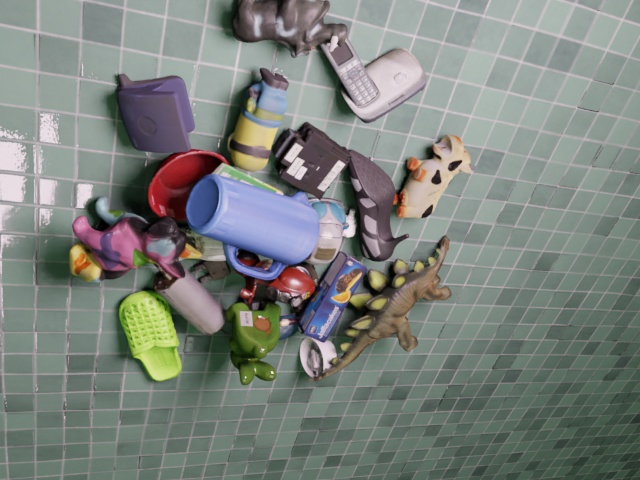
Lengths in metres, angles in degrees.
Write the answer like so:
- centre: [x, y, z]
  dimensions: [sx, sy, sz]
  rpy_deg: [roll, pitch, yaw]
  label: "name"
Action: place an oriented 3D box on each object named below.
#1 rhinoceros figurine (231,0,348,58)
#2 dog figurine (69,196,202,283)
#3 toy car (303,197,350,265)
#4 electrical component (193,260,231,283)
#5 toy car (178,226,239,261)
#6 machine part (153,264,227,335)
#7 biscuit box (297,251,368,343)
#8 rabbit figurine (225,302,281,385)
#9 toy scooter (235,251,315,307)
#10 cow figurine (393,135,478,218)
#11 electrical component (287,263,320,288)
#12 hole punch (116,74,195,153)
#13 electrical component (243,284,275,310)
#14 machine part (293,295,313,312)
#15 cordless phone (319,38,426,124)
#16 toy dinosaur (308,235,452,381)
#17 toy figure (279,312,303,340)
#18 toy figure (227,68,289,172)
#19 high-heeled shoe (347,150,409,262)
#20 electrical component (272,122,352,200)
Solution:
- centre: [-0.048, -0.353, 0.877]
  dimensions: [0.190, 0.073, 0.112]
  rpy_deg: [1, 119, -10]
  label: "rhinoceros figurine"
- centre: [-0.334, 0.024, 0.982]
  dimensions: [0.219, 0.108, 0.191]
  rpy_deg: [23, 121, 4]
  label: "dog figurine"
- centre: [-0.002, -0.003, 1.132]
  dimensions: [0.109, 0.103, 0.161]
  rpy_deg: [7, 119, -21]
  label: "toy car"
- centre: [-0.220, 0.057, 1.153]
  dimensions: [0.094, 0.021, 0.063]
  rpy_deg: [-23, 128, -2]
  label: "electrical component"
- centre: [-0.256, 0.006, 1.083]
  dimensions: [0.202, 0.056, 0.073]
  rpy_deg: [-1, 124, -17]
  label: "toy car"
- centre: [-0.276, 0.128, 1.151]
  dimensions: [0.079, 0.079, 0.243]
  rpy_deg: [-32, 127, 5]
  label: "machine part"
- centre: [0.027, 0.130, 1.220]
  dimensions: [0.063, 0.059, 0.202]
  rpy_deg: [29, 94, -21]
  label: "biscuit box"
- centre: [-0.144, 0.238, 1.183]
  dimensions: [0.121, 0.159, 0.170]
  rpy_deg: [-3, 142, -27]
  label: "rabbit figurine"
- centre: [-0.103, 0.092, 1.112]
  dimensions: [0.184, 0.135, 0.075]
  rpy_deg: [20, 118, -2]
  label: "toy scooter"
- centre: [0.243, -0.131, 1.134]
  dimensions: [0.127, 0.086, 0.194]
  rpy_deg: [7, 125, -25]
  label: "cow figurine"
- centre: [-0.044, 0.086, 1.216]
  dimensions: [0.078, 0.045, 0.102]
  rpy_deg: [-20, 127, -2]
  label: "electrical component"
- centre: [-0.277, -0.207, 0.911]
  dimensions: [0.116, 0.092, 0.142]
  rpy_deg: [-11, 130, -6]
  label: "hole punch"
- centre: [-0.140, 0.133, 1.216]
  dimensions: [0.075, 0.048, 0.119]
  rpy_deg: [-10, 126, -11]
  label: "electrical component"
- centre: [0.000, 0.143, 1.276]
  dimensions: [0.139, 0.039, 0.084]
  rpy_deg: [-5, 129, -17]
  label: "machine part"
- centre: [0.090, -0.319, 0.965]
  dimensions: [0.147, 0.089, 0.184]
  rpy_deg: [-32, 108, 6]
  label: "cordless phone"
- centre: [0.157, 0.175, 1.286]
  dimensions: [0.198, 0.105, 0.471]
  rpy_deg: [34, 93, -31]
  label: "toy dinosaur"
- centre: [-0.059, 0.201, 1.284]
  dimensions: [0.154, 0.064, 0.057]
  rpy_deg: [-11, 90, -17]
  label: "toy figure"
- centre: [-0.111, -0.209, 0.961]
  dimensions: [0.082, 0.089, 0.180]
  rpy_deg: [18, 119, -20]
  label: "toy figure"
- centre: [0.094, -0.067, 1.146]
  dimensions: [0.086, 0.145, 0.248]
  rpy_deg: [-37, 99, -39]
  label: "high-heeled shoe"
- centre: [-0.022, -0.158, 1.045]
  dimensions: [0.134, 0.058, 0.115]
  rpy_deg: [29, 109, -32]
  label: "electrical component"
